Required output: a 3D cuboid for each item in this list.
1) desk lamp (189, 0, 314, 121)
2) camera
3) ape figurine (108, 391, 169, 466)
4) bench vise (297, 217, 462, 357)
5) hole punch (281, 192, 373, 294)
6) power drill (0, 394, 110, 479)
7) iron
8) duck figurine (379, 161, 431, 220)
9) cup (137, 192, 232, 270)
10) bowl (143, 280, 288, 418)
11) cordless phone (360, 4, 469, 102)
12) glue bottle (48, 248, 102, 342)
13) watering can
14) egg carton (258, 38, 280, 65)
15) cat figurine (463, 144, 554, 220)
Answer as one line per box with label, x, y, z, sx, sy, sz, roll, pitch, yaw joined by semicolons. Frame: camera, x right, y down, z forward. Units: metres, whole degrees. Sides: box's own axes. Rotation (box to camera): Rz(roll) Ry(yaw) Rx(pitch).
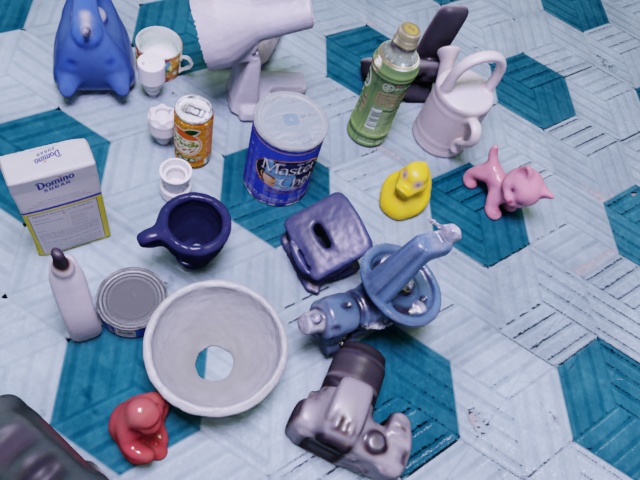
desk lamp;-0.098;-0.288;0.862;0.203;0.213;0.118;-5;62;-17
camera;0.049;0.198;0.688;0.143;0.100;0.137;25;58;1
ape figurine;-0.194;0.200;0.629;0.076;0.092;0.078;29;58;3
bench vise;0.083;0.068;0.701;0.121;0.219;0.208;44;60;13
hole punch;0.007;0.003;0.795;0.101;0.091;0.108;-20;67;-24
power drill;-0.223;0.245;0.526;0.229;0.208;0.076;39;59;9
iron;-0.351;-0.343;0.869;0.119;0.141;0.258;-6;63;-18
duck figurine;0.143;-0.089;0.886;0.077;0.086;0.105;39;59;9
cup;-0.176;0.002;0.745;0.118;0.095;0.091;-17;66;-23
bowl;-0.126;0.137;0.692;0.167;0.074;0.167;7;60;-11
cordless phone;0.159;-0.328;0.968;0.148;0.185;0.094;-8;63;-18
glue bottle;-0.281;0.052;0.643;0.037;0.173;0.078;-19;67;-23
watering can;0.225;-0.237;0.928;0.101;0.194;0.172;-26;70;-26
egg carton;-0.122;-0.360;0.982;0.107;0.069;0.150;18;58;-4
cat figurine;0.303;-0.095;0.912;0.067;0.117;0.127;-23;69;-25
